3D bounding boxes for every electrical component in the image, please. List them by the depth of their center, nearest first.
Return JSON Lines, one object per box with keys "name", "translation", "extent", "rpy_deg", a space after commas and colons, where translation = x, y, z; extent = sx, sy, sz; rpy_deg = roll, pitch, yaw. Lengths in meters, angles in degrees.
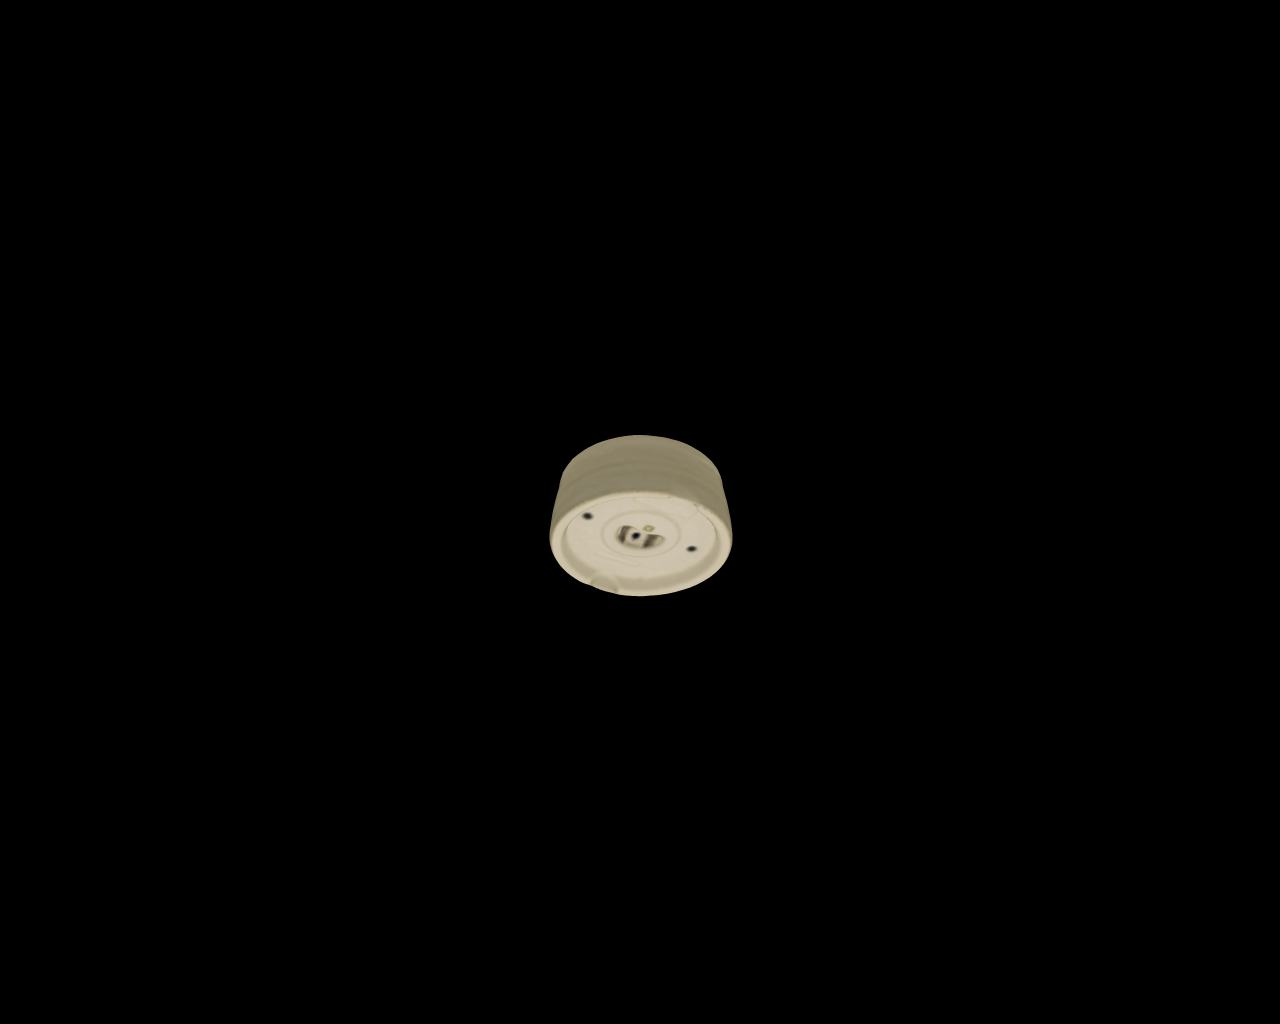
{"name": "electrical component", "translation": [0.001, -0.003, 0.650], "extent": [0.108, 0.060, 0.108], "rpy_deg": [0, -37, 0]}
